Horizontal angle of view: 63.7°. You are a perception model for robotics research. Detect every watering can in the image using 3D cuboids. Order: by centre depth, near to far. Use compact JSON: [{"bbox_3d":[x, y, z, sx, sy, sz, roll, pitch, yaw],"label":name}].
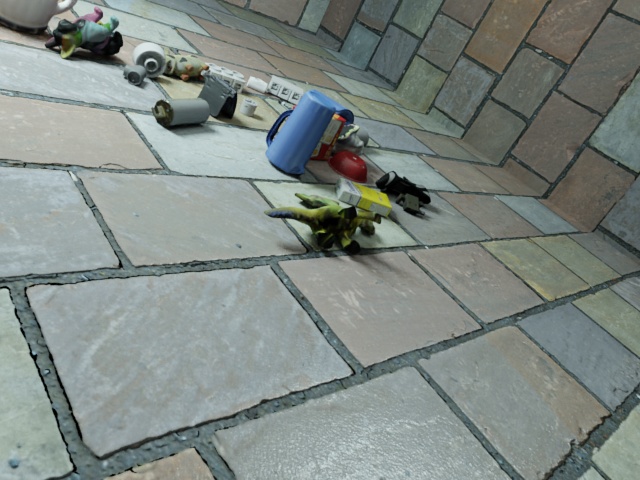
[{"bbox_3d":[-0.897,-0.724,1.508,0.349,0.220,0.105,-7,61,-49],"label":"watering can"}]

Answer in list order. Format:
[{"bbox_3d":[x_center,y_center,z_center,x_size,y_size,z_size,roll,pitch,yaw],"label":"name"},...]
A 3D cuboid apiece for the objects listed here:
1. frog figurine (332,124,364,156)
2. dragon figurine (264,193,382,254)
[{"bbox_3d":[0.100,-0.353,1.944,0.137,0.156,0.126,-5,50,14],"label":"frog figurine"},{"bbox_3d":[0.004,-0.070,1.381,0.408,0.121,0.246,15,12,-30],"label":"dragon figurine"}]
